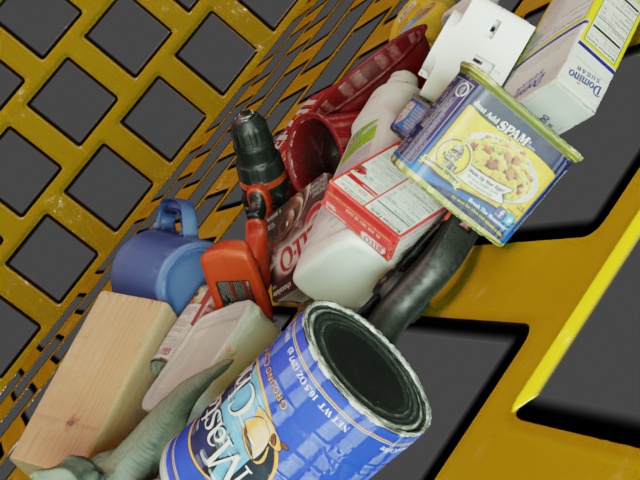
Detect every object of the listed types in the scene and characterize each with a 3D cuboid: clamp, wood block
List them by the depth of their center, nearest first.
[{"bbox_3d":[0.056,0.046,0.756,0.171,0.039,0.120,-51,12,2],"label":"clamp"},{"bbox_3d":[-0.225,0.167,1.125,0.091,0.090,0.206,9,56,25],"label":"wood block"}]

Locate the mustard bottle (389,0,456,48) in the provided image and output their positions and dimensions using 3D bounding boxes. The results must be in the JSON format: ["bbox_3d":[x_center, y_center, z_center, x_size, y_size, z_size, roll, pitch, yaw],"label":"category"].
[{"bbox_3d":[0.122,-0.240,1.263,0.096,0.058,0.191,-46,14,21],"label":"mustard bottle"}]

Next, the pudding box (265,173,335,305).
[{"bbox_3d":[-0.007,0.001,1.001,0.114,0.039,0.090,-37,52,51],"label":"pudding box"}]

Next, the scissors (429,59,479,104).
[{"bbox_3d":[0.112,-0.143,1.133,0.202,0.016,0.096,-31,22,55],"label":"scissors"}]

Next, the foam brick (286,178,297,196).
[{"bbox_3d":[0.011,-0.069,1.141,0.051,0.053,0.078,15,60,36],"label":"foam brick"}]

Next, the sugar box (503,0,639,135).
[{"bbox_3d":[0.197,-0.152,0.815,0.176,0.048,0.093,-61,15,-26],"label":"sugar box"}]

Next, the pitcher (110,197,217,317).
[{"bbox_3d":[-0.172,0.042,1.308,0.145,0.149,0.243,-42,14,-15],"label":"pitcher"}]

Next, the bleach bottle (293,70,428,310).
[{"bbox_3d":[0.052,-0.060,0.927,0.103,0.068,0.250,-33,29,45],"label":"bleach bottle"}]

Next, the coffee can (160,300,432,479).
[{"bbox_3d":[-0.016,0.121,0.658,0.140,0.102,0.102,-45,14,20],"label":"coffee can"}]

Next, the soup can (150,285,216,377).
[{"bbox_3d":[-0.124,0.107,1.122,0.069,0.068,0.102,-30,25,57],"label":"soup can"}]

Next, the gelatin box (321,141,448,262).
[{"bbox_3d":[0.057,-0.031,0.821,0.089,0.073,0.030,-32,-27,-37],"label":"gelatin box"}]

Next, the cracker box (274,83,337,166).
[{"bbox_3d":[-0.002,-0.117,1.312,0.164,0.072,0.214,-53,13,-11],"label":"cracker box"}]

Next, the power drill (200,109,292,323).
[{"bbox_3d":[-0.069,-0.017,1.096,0.057,0.184,0.187,-4,37,17],"label":"power drill"}]

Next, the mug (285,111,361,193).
[{"bbox_3d":[0.025,-0.073,1.060,0.081,0.117,0.093,-13,18,-36],"label":"mug"}]

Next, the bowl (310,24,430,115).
[{"bbox_3d":[0.065,-0.161,1.147,0.162,0.055,0.162,-37,13,10],"label":"bowl"}]

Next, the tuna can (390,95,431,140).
[{"bbox_3d":[0.097,-0.076,0.849,0.034,0.086,0.086,-51,13,6],"label":"tuna can"}]

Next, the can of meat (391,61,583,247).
[{"bbox_3d":[0.110,-0.056,0.722,0.084,0.102,0.057,-51,14,8],"label":"can of meat"}]
